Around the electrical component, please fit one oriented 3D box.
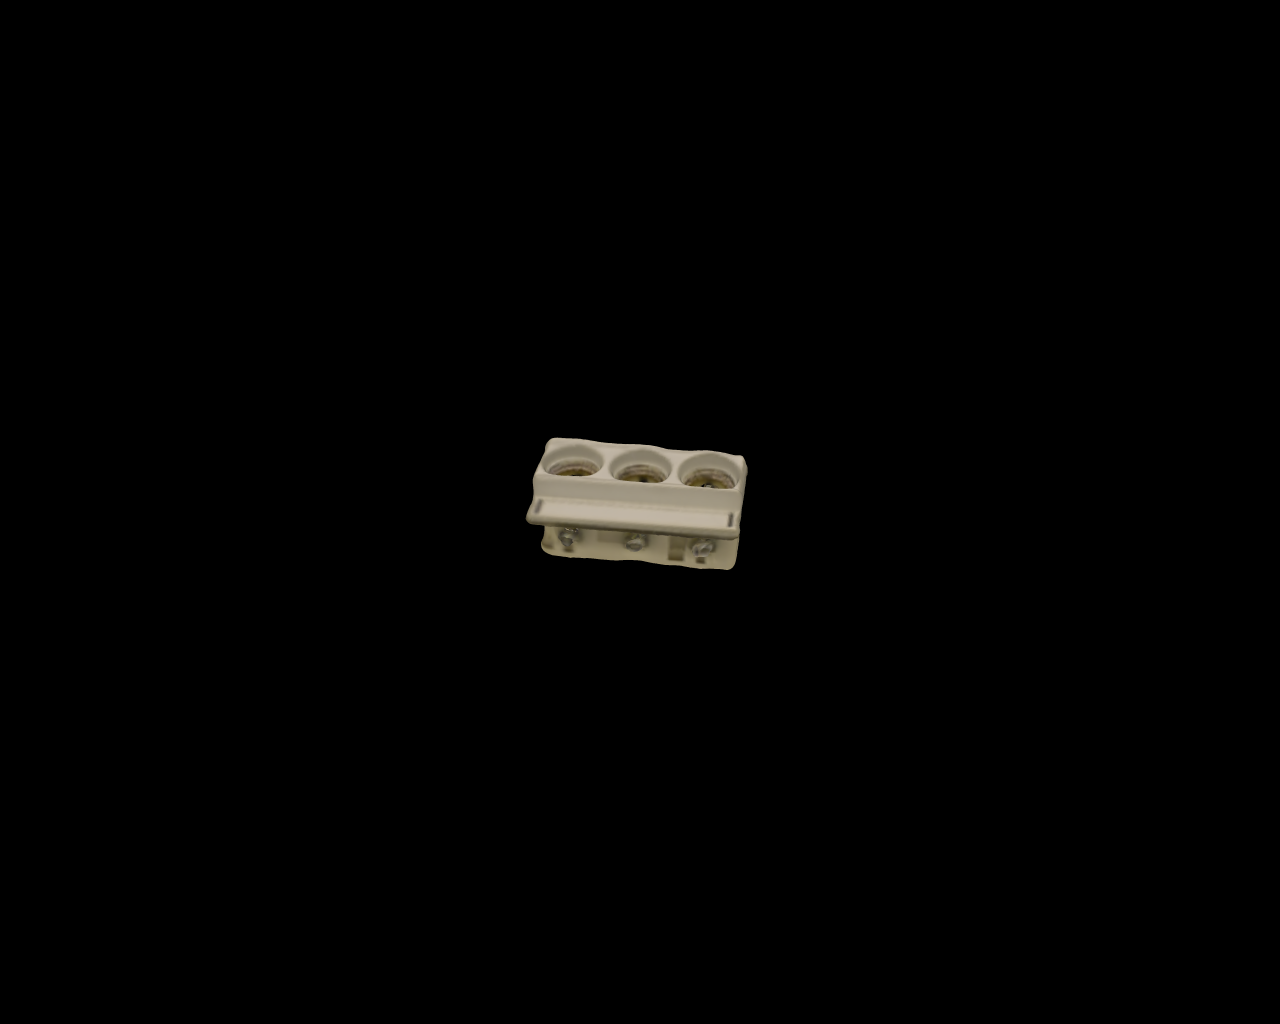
[{"bbox_3d":[0.001,-0.003,0.650,0.121,0.063,0.079,5,36,7],"label":"electrical component"}]
